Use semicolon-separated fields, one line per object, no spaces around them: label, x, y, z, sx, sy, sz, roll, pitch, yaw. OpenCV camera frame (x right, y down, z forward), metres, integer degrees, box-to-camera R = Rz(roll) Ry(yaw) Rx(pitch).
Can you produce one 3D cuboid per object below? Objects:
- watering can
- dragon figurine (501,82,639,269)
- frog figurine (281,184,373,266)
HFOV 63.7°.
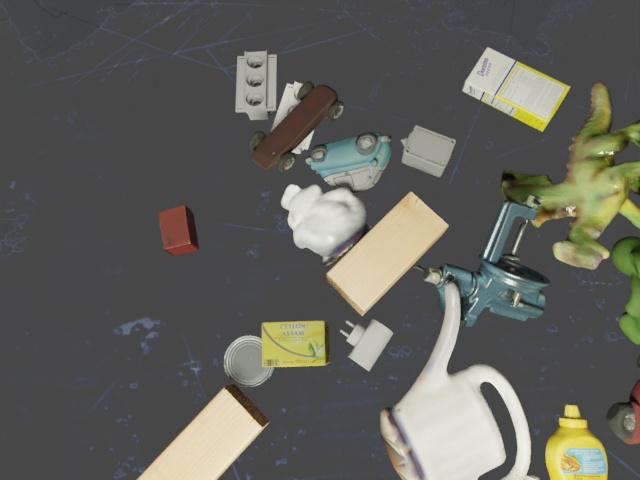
watering can;0.195;0.259;0.813;0.225;0.104;0.347;-24;90;-5
dragon figurine;0.449;-0.121;0.920;0.242;0.119;0.420;-8;52;11
frog figurine;0.003;-0.046;0.920;0.136;0.123;0.160;-43;88;12
